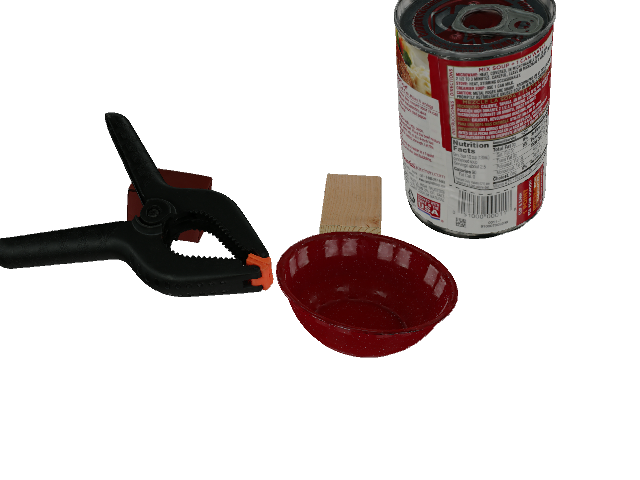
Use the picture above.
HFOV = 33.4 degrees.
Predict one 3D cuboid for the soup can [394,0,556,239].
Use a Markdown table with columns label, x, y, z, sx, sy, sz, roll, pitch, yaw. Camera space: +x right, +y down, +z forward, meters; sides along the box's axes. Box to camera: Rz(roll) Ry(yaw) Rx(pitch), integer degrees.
| label | x | y | z | sx | sy | sz | roll | pitch | yaw |
| --- | --- | --- | --- | --- | --- | --- | --- | --- | --- |
| soup can | 0.070 | -0.059 | 0.482 | 0.068 | 0.102 | 0.068 | -5 | 41 | 4 |

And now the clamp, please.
| label | x | y | z | sx | sy | sz | roll | pitch | yaw |
| --- | --- | --- | --- | --- | --- | --- | --- | --- | --- |
| clamp | -0.126 | -0.020 | 0.823 | 0.210 | 0.164 | 0.036 | 16 | -33 | 15 |

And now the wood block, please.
| label | x | y | z | sx | sy | sz | roll | pitch | yaw |
| --- | --- | --- | --- | --- | --- | --- | --- | --- | --- |
| wood block | 0.047 | -0.024 | 1.645 | 0.091 | 0.090 | 0.206 | 4 | 25 | 2 |

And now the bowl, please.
| label | x | y | z | sx | sy | sz | roll | pitch | yaw |
| --- | --- | --- | --- | --- | --- | --- | --- | --- | --- |
| bowl | 0.038 | 0.056 | 0.950 | 0.162 | 0.055 | 0.162 | 5 | 30 | -3 |

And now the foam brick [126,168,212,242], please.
| label | x | y | z | sx | sy | sz | roll | pitch | yaw |
| --- | --- | --- | --- | --- | --- | --- | --- | --- | --- |
| foam brick | -0.153 | -0.037 | 1.087 | 0.078 | 0.051 | 0.053 | 9 | 31 | 3 |
